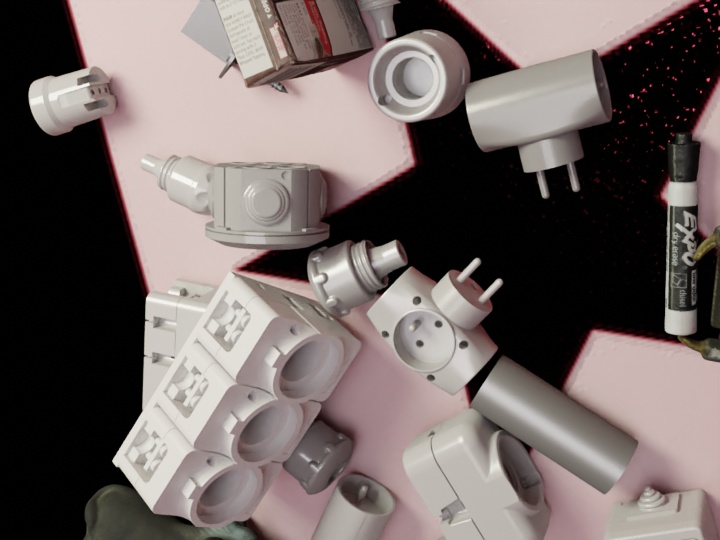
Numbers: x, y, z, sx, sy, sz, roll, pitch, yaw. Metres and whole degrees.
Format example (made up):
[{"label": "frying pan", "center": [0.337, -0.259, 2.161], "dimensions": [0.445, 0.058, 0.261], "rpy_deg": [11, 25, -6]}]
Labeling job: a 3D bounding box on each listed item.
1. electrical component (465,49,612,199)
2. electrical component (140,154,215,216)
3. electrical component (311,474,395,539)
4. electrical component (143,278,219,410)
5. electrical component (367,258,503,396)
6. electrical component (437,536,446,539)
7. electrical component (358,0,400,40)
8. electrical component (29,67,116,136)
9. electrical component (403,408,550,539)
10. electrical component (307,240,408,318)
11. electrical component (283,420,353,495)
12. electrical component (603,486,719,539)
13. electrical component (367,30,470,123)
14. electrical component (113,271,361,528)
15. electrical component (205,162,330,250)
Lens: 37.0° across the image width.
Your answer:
[{"label": "electrical component", "center": [0.111, -0.082, 0.639], "dimensions": [0.077, 0.043, 0.079], "rpy_deg": [-12, 100, 23]}, {"label": "electrical component", "center": [-0.122, -0.062, 0.734], "dimensions": [0.061, 0.035, 0.035], "rpy_deg": [25, 111, 15]}, {"label": "electrical component", "center": [-0.011, 0.189, 0.755], "dimensions": [0.043, 0.043, 0.081], "rpy_deg": [28, 112, 11]}, {"label": "electrical component", "center": [-0.114, 0.058, 0.754], "dimensions": [0.056, 0.050, 0.089], "rpy_deg": [10, 107, 17]}, {"label": "electrical component", "center": [0.058, 0.027, 0.687], "dimensions": [0.077, 0.044, 0.079], "rpy_deg": [44, 113, 4]}, {"label": "electrical component", "center": [0.079, 0.231, 0.725], "dimensions": [0.095, 0.059, 0.053], "rpy_deg": [29, 112, 11]}, {"label": "electrical component", "center": [0.010, -0.172, 0.657], "dimensions": [0.035, 0.035, 0.061], "rpy_deg": [-9, 103, 22]}, {"label": "electrical component", "center": [-0.198, -0.118, 0.744], "dimensions": [0.046, 0.040, 0.040], "rpy_deg": [-14, 99, 16]}, {"label": "electrical component", "center": [0.080, 0.142, 0.704], "dimensions": [0.059, 0.054, 0.095], "rpy_deg": [-31, 92, 24]}, {"label": "electrical component", "center": [0.000, 0.000, 0.702], "dimensions": [0.062, 0.048, 0.048], "rpy_deg": [-23, 95, 16]}, {"label": "electrical component", "center": [-0.039, 0.122, 0.748], "dimensions": [0.062, 0.048, 0.048], "rpy_deg": [37, 113, 16]}, {"label": "electrical component", "center": [0.192, 0.183, 0.671], "dimensions": [0.062, 0.061, 0.096], "rpy_deg": [-15, 98, 23]}, {"label": "electrical component", "center": [0.035, -0.117, 0.655], "dimensions": [0.055, 0.047, 0.055], "rpy_deg": [5, 106, 18]}, {"label": "electrical component", "center": [-0.077, 0.088, 0.701], "dimensions": [0.062, 0.089, 0.150], "rpy_deg": [40, 102, 39]}, {"label": "electrical component", "center": [-0.059, -0.042, 0.693], "dimensions": [0.080, 0.080, 0.051], "rpy_deg": [4, 100, 19]}]
